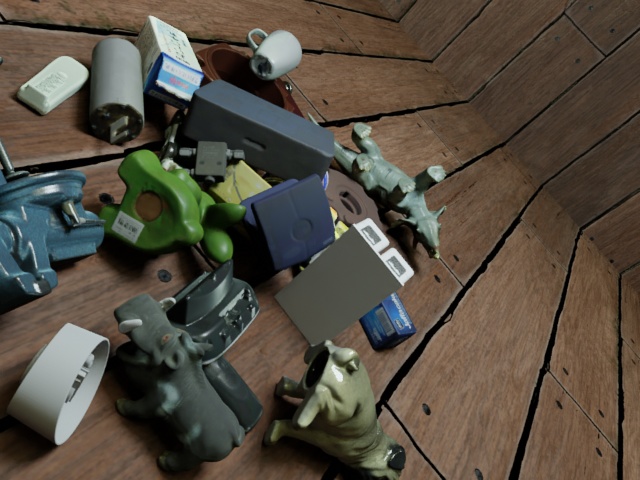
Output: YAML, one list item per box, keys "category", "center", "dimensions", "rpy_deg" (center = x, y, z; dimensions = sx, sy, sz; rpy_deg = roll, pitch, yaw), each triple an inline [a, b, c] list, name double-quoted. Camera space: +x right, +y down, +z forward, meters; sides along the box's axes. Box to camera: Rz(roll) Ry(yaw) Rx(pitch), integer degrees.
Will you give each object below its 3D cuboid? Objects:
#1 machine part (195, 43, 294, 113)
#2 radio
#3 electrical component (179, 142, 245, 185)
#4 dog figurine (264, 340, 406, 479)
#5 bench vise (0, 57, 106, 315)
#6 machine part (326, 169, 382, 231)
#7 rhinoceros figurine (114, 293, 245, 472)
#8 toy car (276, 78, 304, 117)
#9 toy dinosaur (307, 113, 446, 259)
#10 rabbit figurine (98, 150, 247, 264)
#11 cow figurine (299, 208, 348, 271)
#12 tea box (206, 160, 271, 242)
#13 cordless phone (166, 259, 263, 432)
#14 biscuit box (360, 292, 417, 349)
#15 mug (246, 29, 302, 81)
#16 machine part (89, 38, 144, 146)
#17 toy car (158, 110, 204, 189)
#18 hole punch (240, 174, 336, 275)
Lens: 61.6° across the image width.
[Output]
- category: "machine part"
  center: [-0.159, -0.282, 1.051]
  dimensions: [0.201, 0.087, 0.201]
  rpy_deg: [41, 32, -6]
- category: "radio"
  center: [-0.091, -0.170, 0.859]
  dimensions: [0.229, 0.073, 0.131]
  rpy_deg: [24, 26, -8]
- category: "electrical component"
  center: [-0.154, -0.108, 0.763]
  dimensions: [0.094, 0.021, 0.063]
  rpy_deg: [1, 63, -6]
- category: "dog figurine"
  center: [0.052, 0.221, 0.667]
  dimensions: [0.190, 0.172, 0.121]
  rpy_deg: [30, 46, -13]
- category: "bench vise"
  center: [-0.326, -0.050, 0.541]
  dimensions: [0.223, 0.129, 0.240]
  rpy_deg: [-23, 90, -65]
- category: "machine part"
  center: [0.050, -0.064, 1.083]
  dimensions: [0.179, 0.056, 0.179]
  rpy_deg: [32, 34, -24]
- category: "rhinoceros figurine"
  center: [-0.154, 0.146, 0.557]
  dimensions: [0.190, 0.112, 0.073]
  rpy_deg: [58, 35, 2]
- category: "toy car"
  center: [-0.070, -0.283, 1.187]
  dimensions: [0.089, 0.053, 0.202]
  rpy_deg: [-11, 67, -59]
- category: "toy dinosaur"
  center: [0.136, -0.128, 1.191]
  dimensions: [0.405, 0.192, 0.131]
  rpy_deg: [39, 64, 13]
- category: "rabbit figurine"
  center: [-0.178, -0.041, 0.715]
  dimensions: [0.159, 0.121, 0.170]
  rpy_deg: [20, 8, 8]
- category: "cow figurine"
  center: [-0.001, -0.002, 0.933]
  dimensions: [0.068, 0.098, 0.167]
  rpy_deg: [41, 16, -22]
- category: "tea box"
  center: [-0.093, -0.038, 0.830]
  dimensions: [0.169, 0.098, 0.068]
  rpy_deg: [41, 73, -11]
- category: "cordless phone"
  center: [-0.113, 0.131, 0.670]
  dimensions: [0.184, 0.089, 0.146]
  rpy_deg: [55, 30, -8]
- category: "biscuit box"
  center: [0.091, 0.092, 0.953]
  dimensions: [0.063, 0.059, 0.203]
  rpy_deg: [5, 51, -48]
- category: "mug"
  center: [-0.100, -0.368, 1.061]
  dimensions: [0.109, 0.081, 0.107]
  rpy_deg: [46, 39, -13]
- category: "machine part"
  center: [-0.311, -0.230, 0.821]
  dimensions: [0.079, 0.079, 0.243]
  rpy_deg: [18, 43, -38]
- category: "toy car"
  center: [-0.212, -0.141, 0.847]
  dimensions: [0.073, 0.056, 0.202]
  rpy_deg: [30, 28, -26]
- category: "hole punch"
  center: [-0.040, -0.024, 0.750]
  dimensions: [0.142, 0.092, 0.115]
  rpy_deg: [-28, 96, -23]
